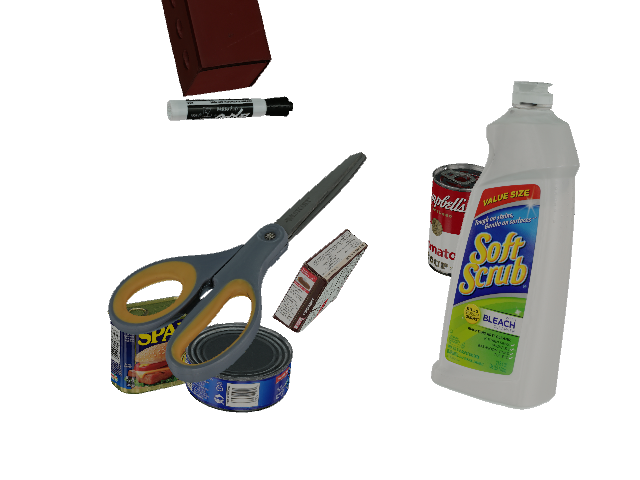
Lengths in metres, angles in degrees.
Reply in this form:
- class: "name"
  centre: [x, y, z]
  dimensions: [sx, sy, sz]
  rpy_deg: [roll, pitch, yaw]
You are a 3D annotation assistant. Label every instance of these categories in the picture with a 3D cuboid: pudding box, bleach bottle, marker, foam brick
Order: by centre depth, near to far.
- class: "foam brick"
  centre: [-0.071, -0.144, 0.718]
  dimensions: [0.051, 0.078, 0.053]
  rpy_deg: [-11, -9, -20]
- class: "bleach bottle"
  centre: [0.149, 0.000, 0.847]
  dimensions: [0.103, 0.251, 0.067]
  rpy_deg: [13, 15, 40]
- class: "marker"
  centre: [-0.083, -0.124, 1.003]
  dimensions: [0.121, 0.020, 0.020]
  rpy_deg: [-5, 2, -22]
- class: "pudding box"
  centre: [0.001, 0.046, 1.241]
  dimensions: [0.039, 0.090, 0.113]
  rpy_deg: [35, 33, 9]

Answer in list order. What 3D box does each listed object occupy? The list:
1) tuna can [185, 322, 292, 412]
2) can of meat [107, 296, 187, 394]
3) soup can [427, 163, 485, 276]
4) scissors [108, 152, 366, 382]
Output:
- class: "tuna can"
  centre: [-0.066, 0.101, 0.855]
  dimensions: [0.086, 0.034, 0.086]
  rpy_deg: [5, 25, -2]
- class: "can of meat"
  centre: [-0.178, 0.113, 1.158]
  dimensions: [0.101, 0.084, 0.058]
  rpy_deg: [-8, 18, -36]
- class: "soup can"
  centre: [0.147, -0.021, 1.111]
  dimensions: [0.068, 0.102, 0.068]
  rpy_deg: [1, 26, 0]
- class: "scissors"
  centre: [-0.050, 0.002, 0.628]
  dimensions: [0.096, 0.016, 0.201]
  rpy_deg: [12, 45, 17]
